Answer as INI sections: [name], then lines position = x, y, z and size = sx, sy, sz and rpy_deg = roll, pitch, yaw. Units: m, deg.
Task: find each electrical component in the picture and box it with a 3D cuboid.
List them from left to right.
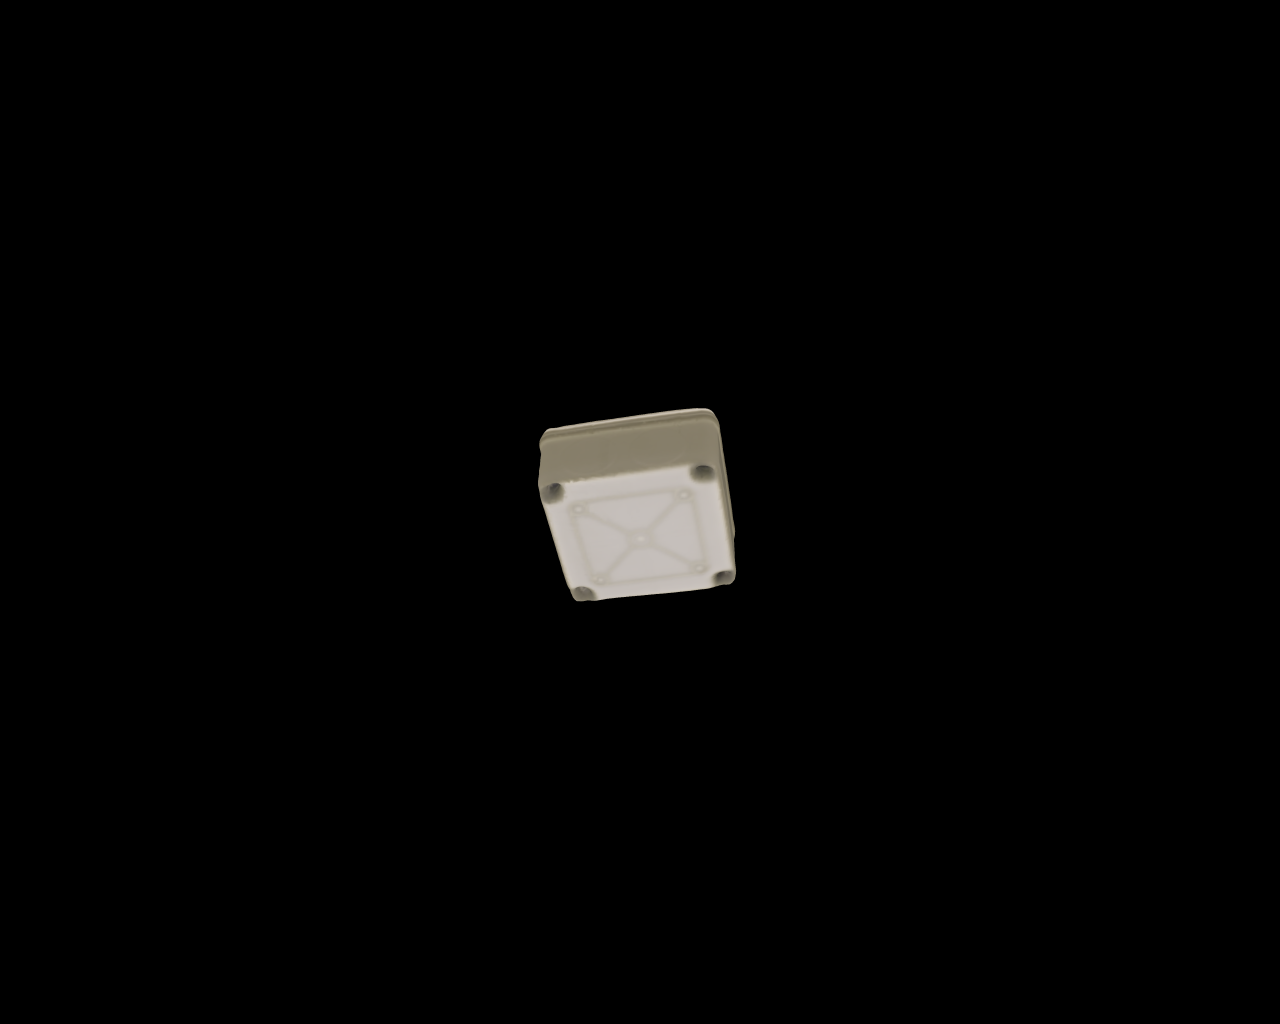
[electrical component]
position = 0.001, -0.003, 0.650
size = 0.109, 0.108, 0.056
rpy_deg = -7, 43, 7
